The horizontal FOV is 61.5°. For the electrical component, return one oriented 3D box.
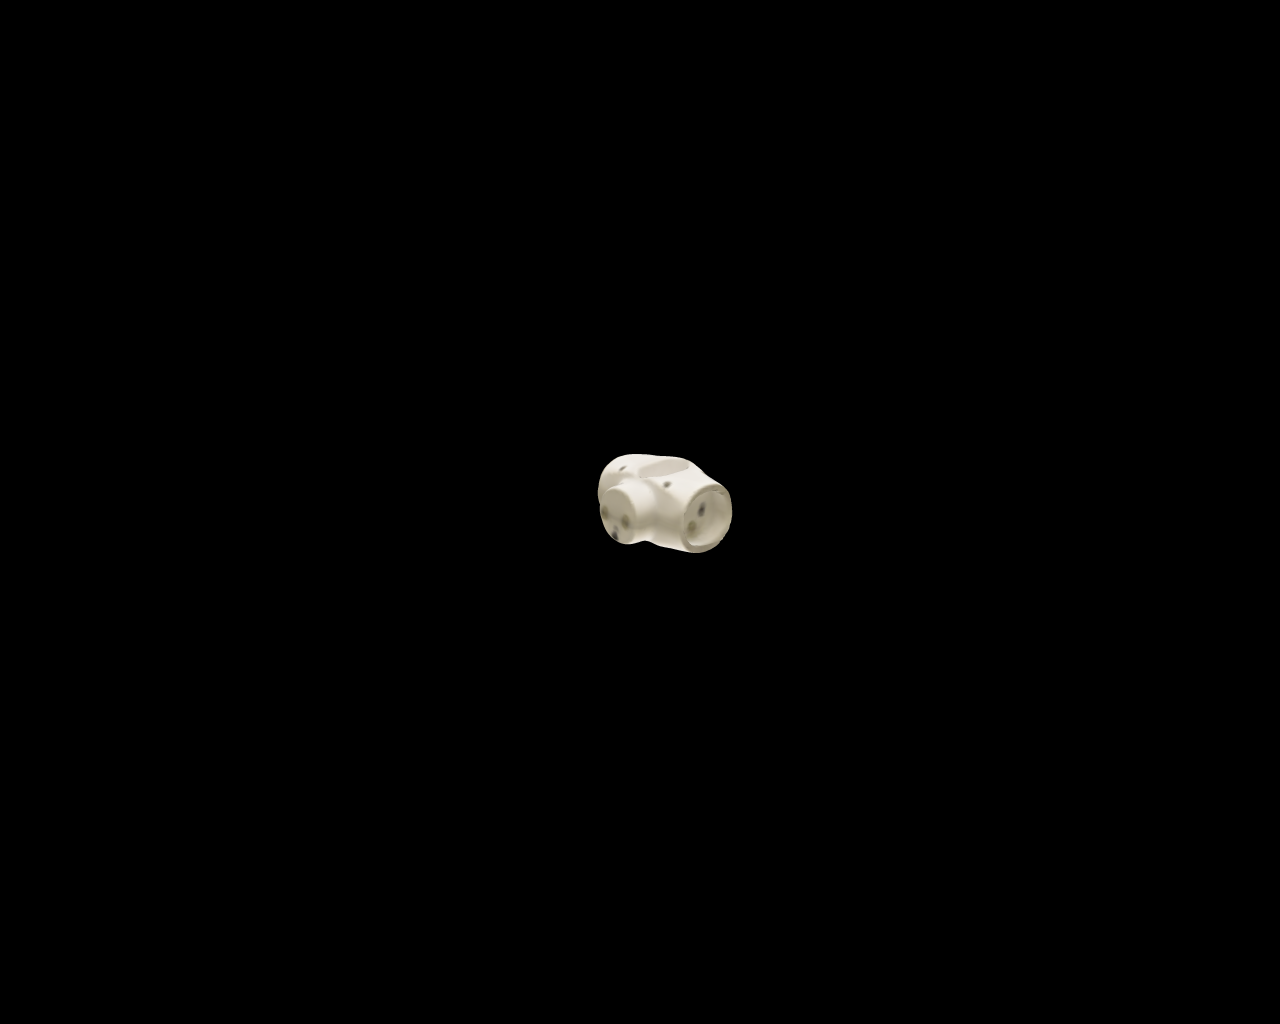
[{"bbox_3d":[0.001,-0.003,0.650,0.079,0.043,0.077,-17,28,-37],"label":"electrical component"}]
